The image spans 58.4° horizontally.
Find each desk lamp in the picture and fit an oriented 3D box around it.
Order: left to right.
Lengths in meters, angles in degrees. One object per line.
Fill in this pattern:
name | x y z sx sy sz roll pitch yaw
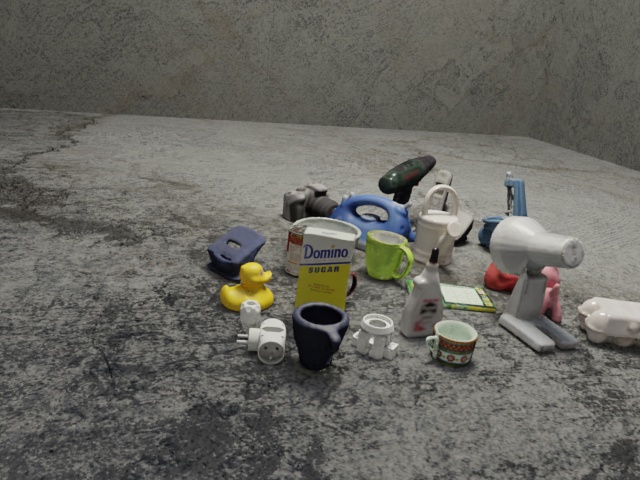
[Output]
desk lamp | 0.421 0.074 1.114 0.118 0.213 0.202 -2 22 -23

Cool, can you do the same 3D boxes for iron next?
iron | 0.123 -0.058 1.483 0.257 0.141 0.119 17 23 26

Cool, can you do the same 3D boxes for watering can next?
watering can | 0.295 -0.039 1.411 0.101 0.194 0.172 -8 25 -35

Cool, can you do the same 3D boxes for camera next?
camera | -0.013 -0.101 1.617 0.144 0.101 0.136 -9 25 -36

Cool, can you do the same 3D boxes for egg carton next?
egg carton | 0.593 0.165 1.130 0.150 0.069 0.107 7 20 2

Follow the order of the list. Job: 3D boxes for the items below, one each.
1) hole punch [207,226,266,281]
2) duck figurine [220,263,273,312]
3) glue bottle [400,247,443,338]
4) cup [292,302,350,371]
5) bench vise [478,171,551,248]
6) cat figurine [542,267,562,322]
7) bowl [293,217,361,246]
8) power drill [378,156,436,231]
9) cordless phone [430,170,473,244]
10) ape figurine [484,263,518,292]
hole punch | -0.180 0.026 1.230 0.108 0.091 0.101 23 25 37
duck figurine | -0.137 0.085 1.091 0.105 0.086 0.077 -3 22 -24
glue bottle | 0.195 0.094 1.045 0.078 0.173 0.037 -4 23 -27
cup | 0.002 0.164 0.906 0.092 0.095 0.117 -2 22 -22
bench vise | 0.526 -0.059 1.503 0.206 0.220 0.122 21 24 34
cat figurine | 0.482 0.094 1.218 0.067 0.118 0.128 8 20 4
bowl | 0.013 0.005 1.374 0.167 0.075 0.167 6 20 -2
power drill | 0.243 -0.129 1.617 0.075 0.208 0.230 22 25 36
cordless phone | 0.358 -0.093 1.590 0.147 0.185 0.094 23 26 38
ape figurine | 0.418 0.067 1.310 0.076 0.092 0.078 6 20 -3
